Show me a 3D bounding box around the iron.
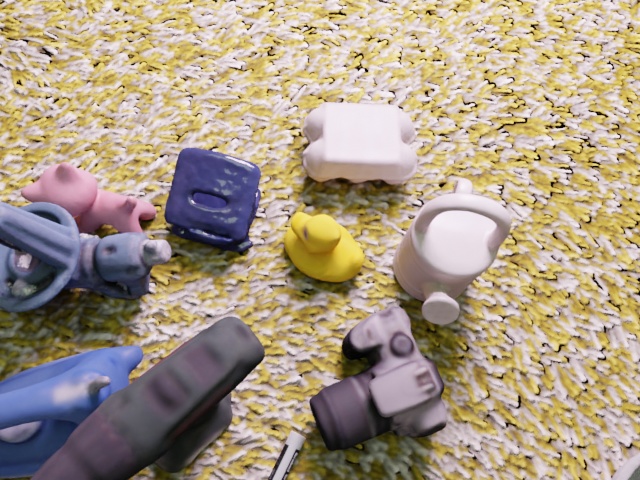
[{"bbox_3d":[-0.308,0.180,0.573,0.258,0.141,0.118,-15,71,-9],"label":"iron"}]

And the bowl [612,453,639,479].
[{"bbox_3d":[0.371,0.306,0.610,0.167,0.075,0.167,1,70,-3],"label":"bowl"}]

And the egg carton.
[{"bbox_3d":[0.052,-0.124,0.749,0.150,0.069,0.107,1,70,-4],"label":"egg carton"}]

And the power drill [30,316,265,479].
[{"bbox_3d":[-0.150,0.174,0.550,0.230,0.208,0.075,-42,77,-17],"label":"power drill"}]

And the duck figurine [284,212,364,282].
[{"bbox_3d":[0.006,0.002,0.690,0.104,0.086,0.077,30,71,7],"label":"duck figurine"}]

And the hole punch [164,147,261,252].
[{"bbox_3d":[-0.127,-0.047,0.697,0.108,0.091,0.101,14,69,1],"label":"hole punch"}]

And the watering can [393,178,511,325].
[{"bbox_3d":[0.149,0.008,0.641,0.101,0.194,0.173,-5,70,-5],"label":"watering can"}]

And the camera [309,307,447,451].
[{"bbox_3d":[0.055,0.160,0.628,0.137,0.101,0.143,-20,72,-11],"label":"camera"}]

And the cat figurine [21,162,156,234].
[{"bbox_3d":[-0.270,-0.049,0.673,0.128,0.118,0.067,13,69,1],"label":"cat figurine"}]

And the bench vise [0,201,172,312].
[{"bbox_3d":[-0.274,-0.002,0.600,0.207,0.220,0.121,-20,72,-11],"label":"bench vise"}]
